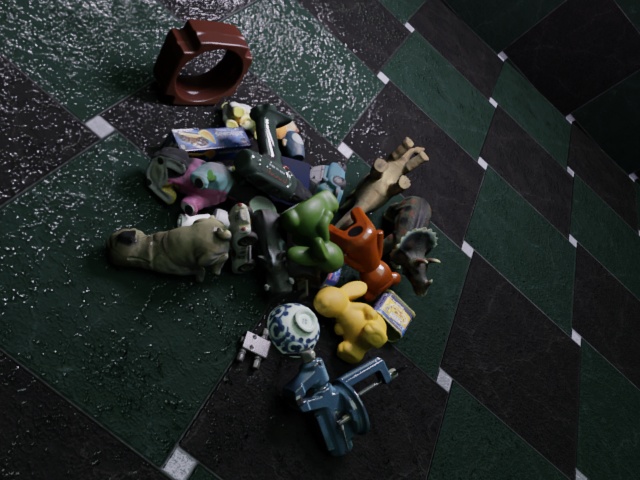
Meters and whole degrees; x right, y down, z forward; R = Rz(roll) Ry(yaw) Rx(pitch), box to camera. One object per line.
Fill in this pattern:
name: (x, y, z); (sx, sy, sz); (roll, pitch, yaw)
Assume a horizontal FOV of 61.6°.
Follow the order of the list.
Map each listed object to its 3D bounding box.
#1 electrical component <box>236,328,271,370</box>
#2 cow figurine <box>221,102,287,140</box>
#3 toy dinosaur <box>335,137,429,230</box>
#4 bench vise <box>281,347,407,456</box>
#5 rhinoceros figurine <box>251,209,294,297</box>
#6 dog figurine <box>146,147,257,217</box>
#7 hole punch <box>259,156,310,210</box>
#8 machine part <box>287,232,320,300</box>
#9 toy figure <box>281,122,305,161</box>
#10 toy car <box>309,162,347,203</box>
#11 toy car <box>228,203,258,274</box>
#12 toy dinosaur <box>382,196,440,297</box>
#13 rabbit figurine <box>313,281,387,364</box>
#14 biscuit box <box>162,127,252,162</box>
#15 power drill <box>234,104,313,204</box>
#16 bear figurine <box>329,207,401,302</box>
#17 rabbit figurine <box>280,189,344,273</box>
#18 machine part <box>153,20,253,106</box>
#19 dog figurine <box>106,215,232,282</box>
electrical component: (-0.133, 0.211, 1.075); (0.063, 0.021, 0.094); (31, 46, -16)
cow figurine: (-0.170, -0.304, 1.380); (0.167, 0.068, 0.098); (12, 24, -34)
toy dinosaur: (0.147, -0.132, 1.413); (0.105, 0.198, 0.471); (48, 51, 2)
bench vise: (0.051, 0.295, 1.076); (0.240, 0.129, 0.223); (-22, 82, -27)
rhinoceros figurine: (-0.099, 0.026, 1.148); (0.073, 0.112, 0.190); (-12, 81, -5)
dog figurine: (-0.244, -0.139, 1.176); (0.192, 0.108, 0.219); (32, 28, 13)
hole punch: (-0.085, -0.139, 1.319); (0.142, 0.092, 0.116); (11, 58, -37)
machine part: (-0.038, 0.025, 1.242); (0.079, 0.079, 0.243); (19, 49, -27)
toy figure: (-0.081, -0.277, 1.443); (0.064, 0.058, 0.154); (50, 19, -63)
toy car: (0.009, -0.144, 1.387); (0.103, 0.109, 0.162); (16, 41, -8)
toy car: (-0.159, 0.002, 1.083); (0.056, 0.201, 0.073); (-7, 62, -12)
toy dinosaur: (0.242, -0.039, 1.429); (0.131, 0.192, 0.405); (33, 46, -18)
rabbit figurine: (0.065, 0.160, 1.198); (0.173, 0.122, 0.162); (37, 39, -11)
biscuit box: (-0.260, -0.221, 1.255); (0.202, 0.063, 0.059); (-16, 74, -44)
power drill: (-0.098, -0.192, 1.227); (0.232, 0.086, 0.207); (17, 69, -47)
bear figurine: (0.108, 0.040, 1.289); (0.132, 0.120, 0.195); (46, -12, 51)
rabbit figurine: (-0.002, -0.003, 1.143); (0.170, 0.121, 0.159); (60, 23, -7)
machine part: (-0.279, -0.418, 1.279); (0.201, 0.201, 0.087); (-15, 68, -43)
dog figurine: (-0.282, 0.008, 1.002); (0.190, 0.172, 0.121); (9, 51, -40)
